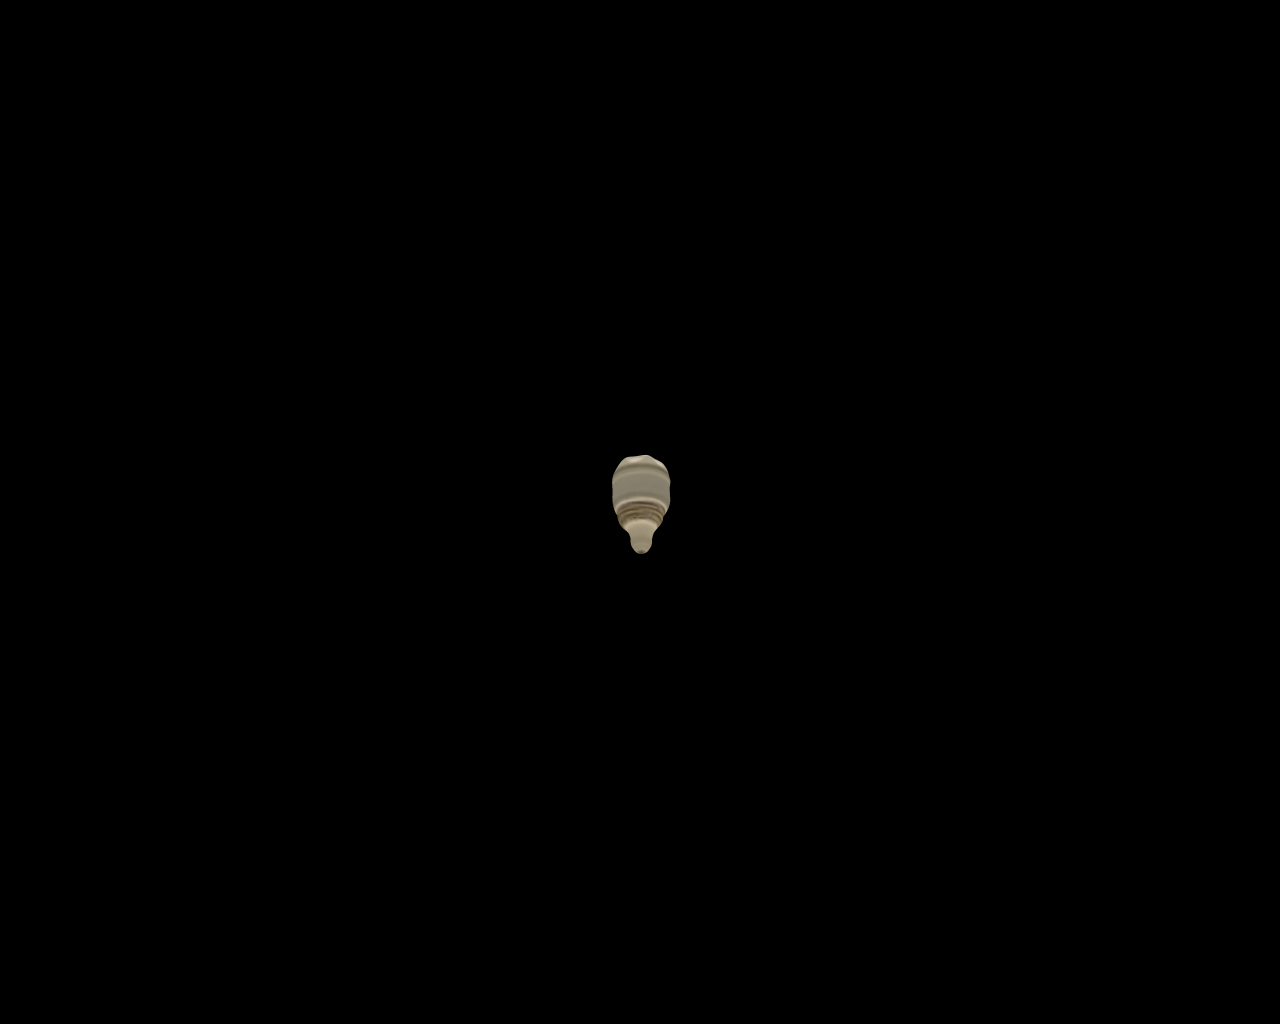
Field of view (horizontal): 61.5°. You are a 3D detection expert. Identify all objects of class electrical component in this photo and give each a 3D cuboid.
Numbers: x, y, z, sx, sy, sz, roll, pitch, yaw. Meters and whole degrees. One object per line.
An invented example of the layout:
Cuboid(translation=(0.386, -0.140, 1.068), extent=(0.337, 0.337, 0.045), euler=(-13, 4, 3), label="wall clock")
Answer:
Cuboid(translation=(0.001, -0.003, 0.650), extent=(0.035, 0.061, 0.035), euler=(0, -28, 0), label="electrical component")
